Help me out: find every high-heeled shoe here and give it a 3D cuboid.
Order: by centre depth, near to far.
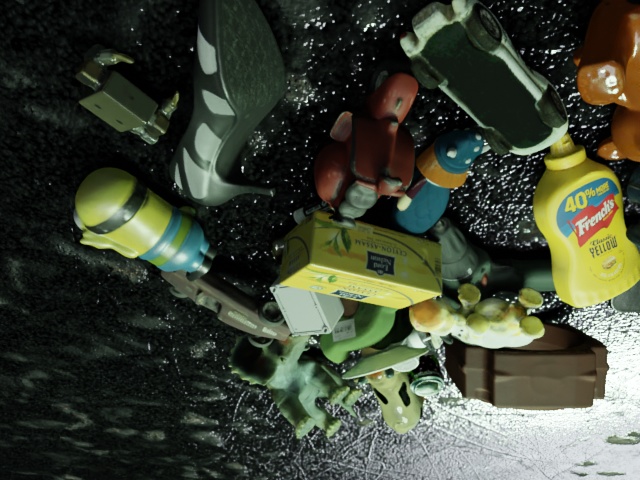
[{"bbox_3d":[-0.112,-0.137,0.523,0.145,0.086,0.248,17,131,29],"label":"high-heeled shoe"}]

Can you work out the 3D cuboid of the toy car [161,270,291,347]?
[{"bbox_3d":[-0.133,0.085,0.746,0.202,0.053,0.089,33,139,2],"label":"toy car"}]

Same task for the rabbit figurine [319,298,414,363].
[{"bbox_3d":[0.091,0.103,0.794,0.159,0.121,0.170,-29,152,23],"label":"rabbit figurine"}]

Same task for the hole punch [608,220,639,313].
[{"bbox_3d":[0.420,0.024,0.699,0.142,0.092,0.115,2,113,3],"label":"hole punch"}]

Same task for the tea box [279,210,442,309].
[{"bbox_3d":[0.048,0.028,0.635,0.169,0.068,0.098,12,157,-20],"label":"tea box"}]

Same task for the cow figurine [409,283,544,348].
[{"bbox_3d":[0.195,0.105,0.700,0.167,0.068,0.098,3,152,1],"label":"cow figurine"}]

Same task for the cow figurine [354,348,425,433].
[{"bbox_3d":[0.120,0.249,0.937,0.086,0.127,0.194,-17,108,17],"label":"cow figurine"}]

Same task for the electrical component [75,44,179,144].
[{"bbox_3d":[-0.187,-0.139,0.522,0.102,0.045,0.078,34,159,-32],"label":"electrical component"}]

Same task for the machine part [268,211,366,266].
[{"bbox_3d":[-0.001,-0.002,0.697,0.139,0.039,0.084,-15,147,17],"label":"machine part"}]

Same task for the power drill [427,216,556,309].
[{"bbox_3d":[0.253,0.035,0.706,0.207,0.086,0.231,-12,142,9],"label":"power drill"}]

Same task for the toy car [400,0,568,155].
[{"bbox_3d":[0.157,-0.145,0.497,0.201,0.056,0.073,31,139,-32],"label":"toy car"}]

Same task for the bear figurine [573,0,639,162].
[{"bbox_3d":[0.294,-0.121,0.470,0.120,0.132,0.195,-6,137,28],"label":"bear figurine"}]

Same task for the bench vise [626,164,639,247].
[{"bbox_3d":[0.398,0.024,0.518,0.129,0.224,0.240,-14,118,-40],"label":"bench vise"}]

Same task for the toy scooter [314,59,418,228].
[{"bbox_3d":[0.046,-0.073,0.526,0.075,0.135,0.183,12,142,-17],"label":"toy scooter"}]

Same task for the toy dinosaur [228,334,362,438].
[{"bbox_3d":[-0.038,0.240,0.937,0.131,0.192,0.404,-42,156,-11],"label":"toy dinosaur"}]

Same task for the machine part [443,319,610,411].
[{"bbox_3d":[0.295,0.177,0.794,0.202,0.087,0.201,1,-175,1],"label":"machine part"}]

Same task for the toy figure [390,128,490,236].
[{"bbox_3d":[0.127,-0.066,0.595,0.058,0.064,0.154,39,135,12],"label":"toy figure"}]

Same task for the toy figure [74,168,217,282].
[{"bbox_3d":[-0.203,-0.019,0.645,0.180,0.082,0.089,34,119,-29],"label":"toy figure"}]
